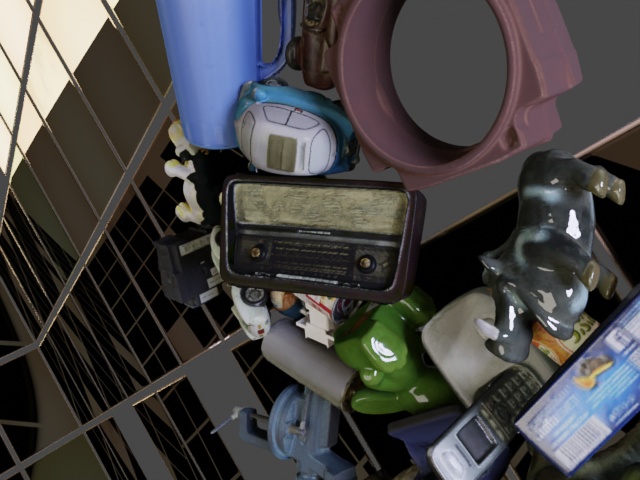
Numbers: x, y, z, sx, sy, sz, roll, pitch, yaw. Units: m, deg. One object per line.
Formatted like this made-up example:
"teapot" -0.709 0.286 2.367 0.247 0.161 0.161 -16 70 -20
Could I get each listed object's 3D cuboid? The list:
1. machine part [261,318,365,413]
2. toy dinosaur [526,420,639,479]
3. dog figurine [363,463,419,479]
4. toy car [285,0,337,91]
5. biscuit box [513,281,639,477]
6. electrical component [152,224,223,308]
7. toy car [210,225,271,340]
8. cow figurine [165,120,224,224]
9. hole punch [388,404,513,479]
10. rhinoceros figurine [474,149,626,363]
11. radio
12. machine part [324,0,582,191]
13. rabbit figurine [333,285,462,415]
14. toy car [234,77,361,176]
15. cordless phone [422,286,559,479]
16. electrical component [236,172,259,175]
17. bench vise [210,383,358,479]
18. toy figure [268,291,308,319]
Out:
"machine part" -0.005 0.183 0.805 0.244 0.079 0.079 23 126 37
"toy dinosaur" 0.236 0.267 0.505 0.105 0.198 0.471 32 99 17
"dog figurine" 0.120 0.356 0.767 0.172 0.121 0.191 -65 24 -3
"toy car" 0.005 -0.260 0.573 0.089 0.053 0.201 34 134 34
"biscuit box" 0.248 0.099 0.440 0.059 0.063 0.202 42 109 21
"electrical component" -0.215 0.047 0.922 0.058 0.115 0.134 15 119 44
"toy car" -0.128 0.062 0.844 0.202 0.056 0.073 59 162 32
"cow figurine" -0.188 -0.105 0.847 0.098 0.068 0.167 16 125 34
"hole punch" 0.154 0.253 0.620 0.142 0.115 0.092 -33 47 31
"rhinoceros figurine" 0.191 0.016 0.465 0.112 0.073 0.190 16 98 40
"radio" -0.001 -0.002 0.614 0.230 0.073 0.131 5 89 21
"machine part" 0.109 -0.158 0.491 0.201 0.087 0.201 -18 98 51
"rabbit figurine" 0.097 0.164 0.660 0.170 0.121 0.159 46 133 -3
"toy car" -0.035 -0.116 0.625 0.162 0.103 0.109 17 126 10
"cordless phone" 0.146 0.146 0.542 0.146 0.184 0.088 54 144 10
"electrical component" -0.105 -0.035 0.766 0.119 0.048 0.074 -100 21 -49
"bench vise" -0.051 0.329 0.876 0.241 0.129 0.223 3 98 35
"toy figure" -0.057 0.056 0.808 0.064 0.058 0.154 -110 11 -66
